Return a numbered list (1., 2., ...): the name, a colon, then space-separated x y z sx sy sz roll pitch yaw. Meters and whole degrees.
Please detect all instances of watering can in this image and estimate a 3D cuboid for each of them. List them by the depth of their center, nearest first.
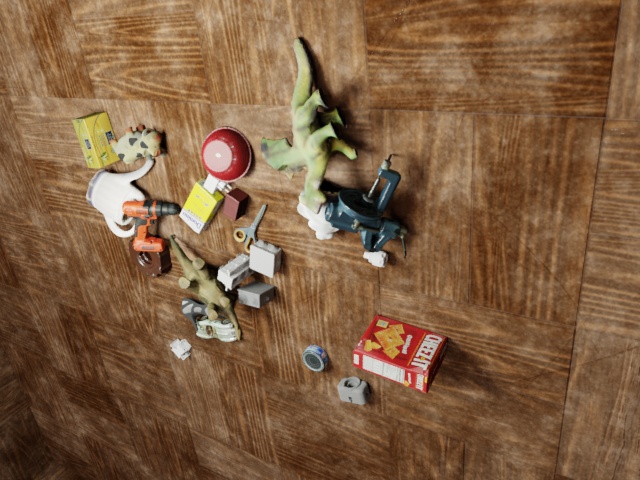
1. watering can: -0.685 -0.172 1.779 0.225 0.105 0.341 31 117 10

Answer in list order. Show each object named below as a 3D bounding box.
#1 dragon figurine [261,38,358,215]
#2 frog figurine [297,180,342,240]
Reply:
1. dragon figurine: -0.057 -0.263 1.279 0.240 0.123 0.413 -26 82 26
2. frog figurine: 0.004 -0.069 1.373 0.137 0.125 0.157 17 114 1
